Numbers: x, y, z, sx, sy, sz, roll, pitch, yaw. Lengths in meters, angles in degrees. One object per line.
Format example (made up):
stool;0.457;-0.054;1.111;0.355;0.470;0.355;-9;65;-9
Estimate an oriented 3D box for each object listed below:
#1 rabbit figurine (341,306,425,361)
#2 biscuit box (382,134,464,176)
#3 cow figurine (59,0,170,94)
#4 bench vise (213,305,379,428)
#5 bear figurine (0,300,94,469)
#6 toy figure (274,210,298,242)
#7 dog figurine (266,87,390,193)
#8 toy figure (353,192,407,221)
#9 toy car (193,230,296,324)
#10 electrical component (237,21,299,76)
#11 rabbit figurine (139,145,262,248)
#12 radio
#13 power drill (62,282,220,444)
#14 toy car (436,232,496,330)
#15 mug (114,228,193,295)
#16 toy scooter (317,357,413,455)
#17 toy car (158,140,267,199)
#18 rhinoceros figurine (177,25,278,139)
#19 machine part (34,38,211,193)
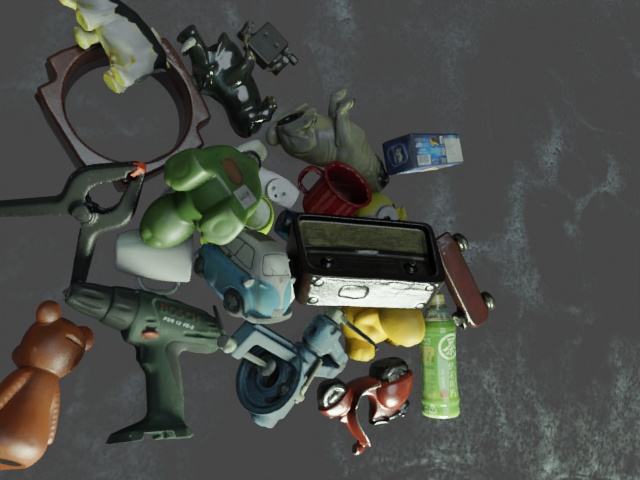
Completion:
rabbit figurine;0.115;0.121;0.895;0.122;0.173;0.162;-7;93;-22
biscuit box;0.190;-0.156;0.973;0.202;0.063;0.059;-14;93;-51
cow figurine;-0.273;-0.286;0.709;0.098;0.068;0.167;-38;105;-29
bench vise;-0.057;0.173;0.810;0.223;0.129;0.240;-44;137;2
bear figurine;-0.387;0.185;0.693;0.132;0.120;0.196;-7;55;14
toy figure;-0.001;-0.005;0.912;0.154;0.058;0.064;23;64;-21
dog figurine;0.017;-0.140;0.923;0.172;0.121;0.190;-16;119;12
toy figure;0.116;-0.003;0.948;0.082;0.089;0.180;-44;126;-13
toy car;-0.097;0.039;0.756;0.109;0.162;0.103;7;119;-55
electrical component;-0.090;-0.324;0.906;0.078;0.045;0.102;-46;104;-20
rabbit figurine;-0.171;-0.057;0.716;0.121;0.170;0.159;53;28;-19
radio;0.068;0.033;0.823;0.230;0.073;0.131;3;45;-11
power drill;-0.245;0.171;0.740;0.232;0.086;0.207;16;57;-39
toy car;0.267;0.078;1.037;0.089;0.053;0.202;-33;103;-14
mug;-0.245;0.028;0.790;0.107;0.081;0.109;6;118;-17
toy scooter;0.086;0.286;0.920;0.184;0.075;0.135;-14;91;-23
toy car;-0.170;-0.093;0.831;0.202;0.073;0.056;-35;104;-24
rhinoceros figurine;-0.149;-0.255;0.855;0.112;0.073;0.190;-34;110;0
machine part;-0.281;-0.186;0.781;0.201;0.087;0.201;-34;99;-25
